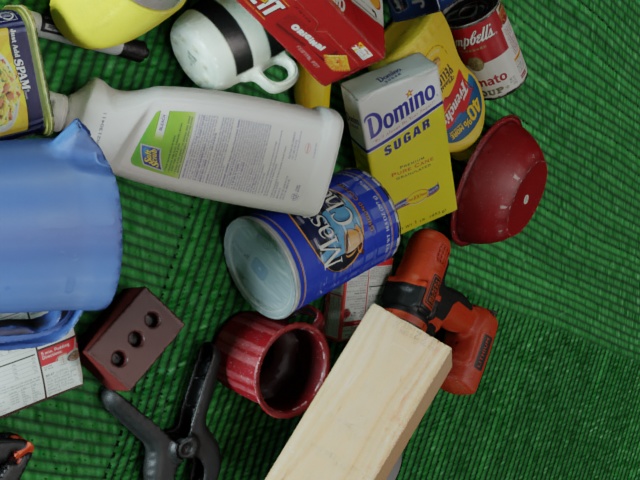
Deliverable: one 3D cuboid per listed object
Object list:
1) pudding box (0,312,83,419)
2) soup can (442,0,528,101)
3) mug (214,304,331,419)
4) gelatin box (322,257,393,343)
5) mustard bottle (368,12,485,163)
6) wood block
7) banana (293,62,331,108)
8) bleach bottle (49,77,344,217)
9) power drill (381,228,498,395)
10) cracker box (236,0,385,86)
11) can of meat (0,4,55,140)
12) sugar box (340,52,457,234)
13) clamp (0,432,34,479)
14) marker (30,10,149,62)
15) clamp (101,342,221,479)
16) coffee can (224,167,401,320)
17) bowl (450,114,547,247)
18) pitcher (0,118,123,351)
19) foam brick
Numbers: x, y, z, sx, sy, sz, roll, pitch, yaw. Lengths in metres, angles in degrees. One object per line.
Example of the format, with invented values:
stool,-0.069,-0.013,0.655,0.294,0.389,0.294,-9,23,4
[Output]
pudding box,-0.247,0.080,0.870,0.089,0.039,0.113,-20,110,-35
soup can,0.180,-0.213,1.168,0.068,0.069,0.102,-48,128,-23
mug,-0.043,0.107,1.030,0.117,0.082,0.093,-51,129,-21
gelatin box,0.040,0.061,1.132,0.073,0.030,0.089,-3,102,-43
mustard bottle,0.127,-0.150,1.141,0.096,0.058,0.191,-51,129,-18
wood block,0.037,0.177,1.019,0.206,0.090,0.091,-58,165,-11
banana,0.012,-0.198,1.044,0.069,0.037,0.198,16,91,-65
bleach bottle,-0.110,-0.090,0.903,0.250,0.068,0.102,12,97,-24
power drill,0.124,0.104,1.172,0.187,0.057,0.184,44,63,-50
cracker box,-0.020,-0.262,0.905,0.164,0.072,0.213,38,39,-41
can of meat,-0.256,-0.119,0.802,0.083,0.058,0.102,-21,113,-36
sugar box,0.083,-0.093,1.087,0.093,0.048,0.176,-24,130,-13
clamp,-0.317,0.229,0.842,0.209,0.036,0.164,-29,119,-34
marker,-0.192,-0.166,0.874,0.120,0.020,0.020,8,95,-44
clamp,-0.142,0.187,0.992,0.120,0.039,0.171,-10,104,-29
coffee can,-0.007,0.001,1.025,0.140,0.103,0.103,-27,117,-35
bowl,0.211,-0.057,1.205,0.161,0.055,0.162,-40,144,-38
pitcher,-0.271,0.003,0.753,0.242,0.145,0.149,-4,79,-27
foam brick,-0.168,0.085,0.924,0.053,0.051,0.078,47,66,-20
